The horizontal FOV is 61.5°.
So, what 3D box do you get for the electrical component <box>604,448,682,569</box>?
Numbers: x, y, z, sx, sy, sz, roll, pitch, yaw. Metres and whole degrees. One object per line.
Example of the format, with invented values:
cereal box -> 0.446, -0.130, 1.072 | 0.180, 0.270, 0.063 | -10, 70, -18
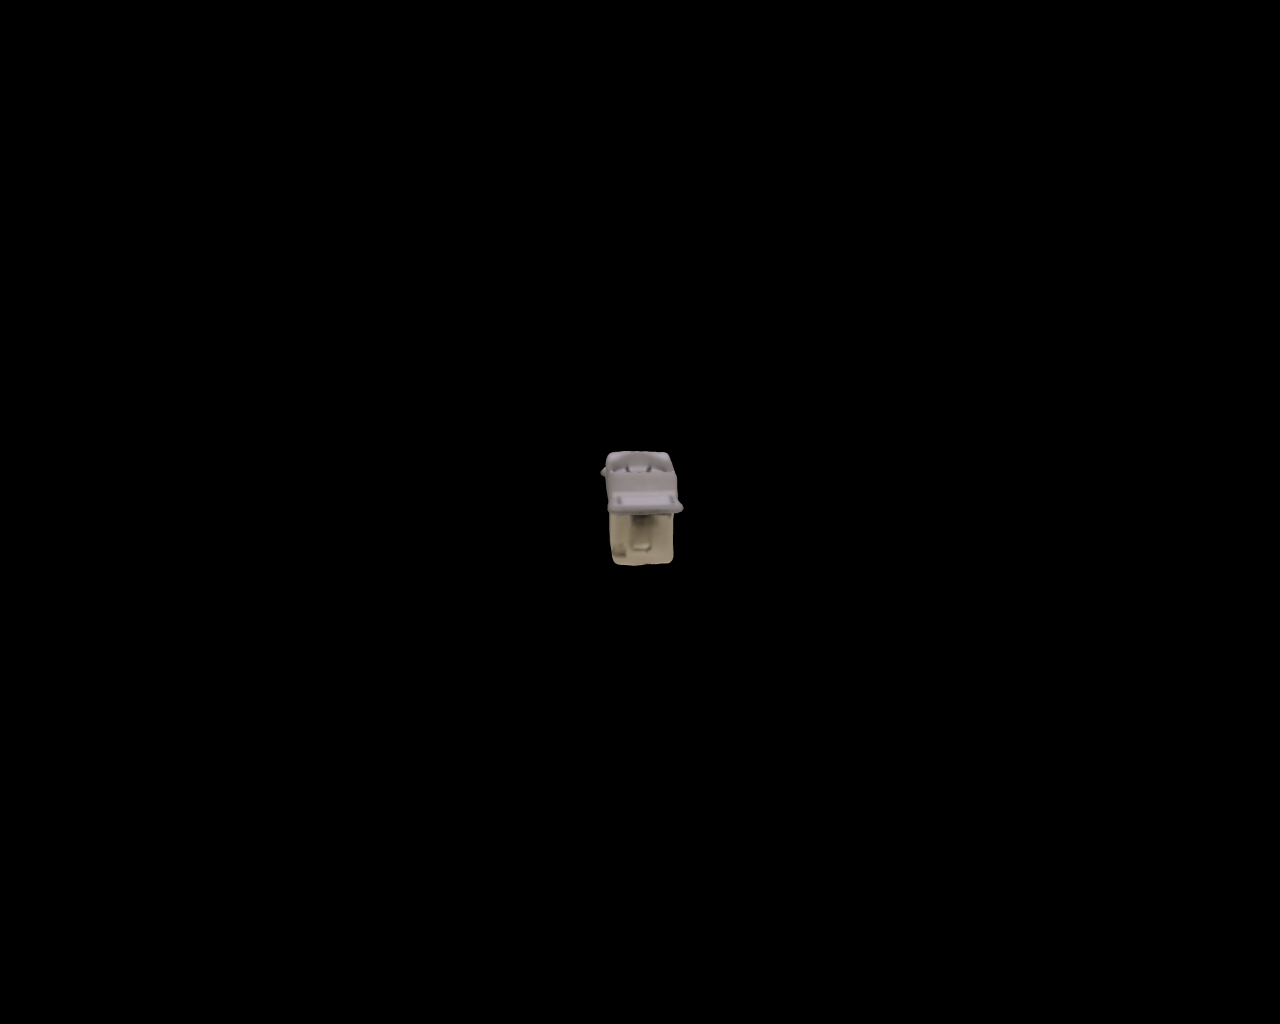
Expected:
electrical component -> 0.001, -0.003, 0.650 | 0.042, 0.063, 0.081 | -1, 20, -3
